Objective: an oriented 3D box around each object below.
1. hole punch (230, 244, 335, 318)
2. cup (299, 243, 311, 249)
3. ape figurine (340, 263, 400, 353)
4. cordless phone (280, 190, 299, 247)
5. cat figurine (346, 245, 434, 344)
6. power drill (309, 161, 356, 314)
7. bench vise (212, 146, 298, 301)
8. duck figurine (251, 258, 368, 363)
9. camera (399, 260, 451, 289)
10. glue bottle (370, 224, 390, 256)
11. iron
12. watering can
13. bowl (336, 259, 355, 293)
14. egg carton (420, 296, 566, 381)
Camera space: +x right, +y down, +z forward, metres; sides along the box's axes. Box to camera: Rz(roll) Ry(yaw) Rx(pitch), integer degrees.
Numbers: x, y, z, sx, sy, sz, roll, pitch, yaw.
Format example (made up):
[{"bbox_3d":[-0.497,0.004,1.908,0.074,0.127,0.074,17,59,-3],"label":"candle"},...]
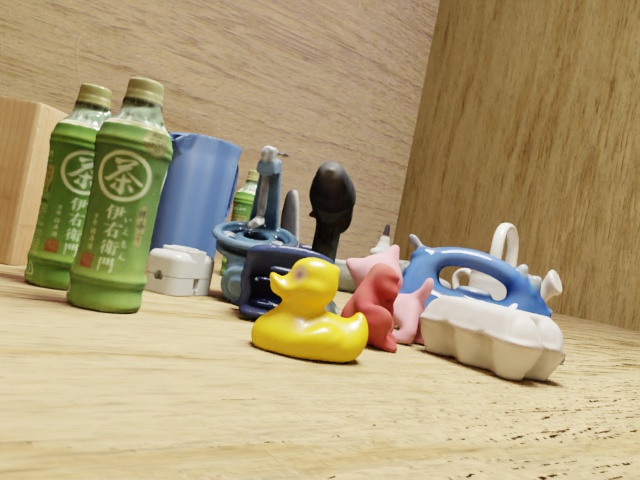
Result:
[{"bbox_3d":[-0.045,0.051,0.684,0.109,0.091,0.101,11,-1,-11],"label":"hole punch"},{"bbox_3d":[-0.041,0.056,1.274,0.091,0.095,0.118,11,-1,24],"label":"cup"},{"bbox_3d":[0.064,0.071,0.640,0.075,0.092,0.078,11,-1,31],"label":"ape figurine"},{"bbox_3d":[-0.057,0.004,1.044,0.094,0.185,0.147,11,0,-9],"label":"cordless phone"},{"bbox_3d":[0.090,0.064,0.736,0.127,0.118,0.067,11,-1,43],"label":"cat figurine"},{"bbox_3d":[0.008,0.003,0.833,0.075,0.208,0.230,11,-1,4],"label":"power drill"},{"bbox_3d":[-0.097,-0.023,0.846,0.122,0.220,0.207,11,-1,-14],"label":"bench vise"},{"bbox_3d":[-0.004,0.060,0.517,0.104,0.086,0.077,11,0,-8],"label":"duck figurine"},{"bbox_3d":[0.161,0.090,1.106,0.143,0.101,0.136,11,-1,-20],"label":"camera"},{"bbox_3d":[0.134,0.050,1.273,0.078,0.173,0.037,11,-1,-44],"label":"glue bottle"},{"bbox_3d":[0.229,0.080,0.829,0.257,0.141,0.119,11,-1,17],"label":"iron"},{"bbox_3d":[0.306,0.070,0.949,0.172,0.194,0.101,11,0,17],"label":"watering can"},{"bbox_3d":[0.060,0.087,1.385,0.167,0.075,0.167,11,-1,0],"label":"bowl"},{"bbox_3d":[0.191,0.108,0.643,0.108,0.069,0.149,11,-1,-40],"label":"egg carton"}]
